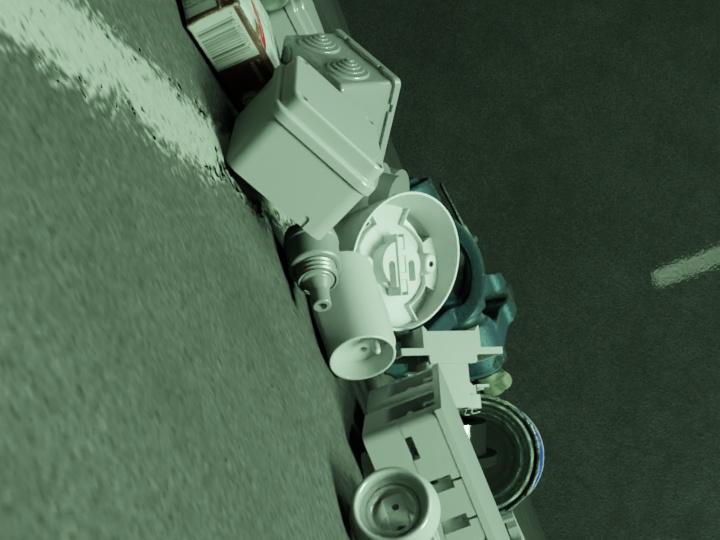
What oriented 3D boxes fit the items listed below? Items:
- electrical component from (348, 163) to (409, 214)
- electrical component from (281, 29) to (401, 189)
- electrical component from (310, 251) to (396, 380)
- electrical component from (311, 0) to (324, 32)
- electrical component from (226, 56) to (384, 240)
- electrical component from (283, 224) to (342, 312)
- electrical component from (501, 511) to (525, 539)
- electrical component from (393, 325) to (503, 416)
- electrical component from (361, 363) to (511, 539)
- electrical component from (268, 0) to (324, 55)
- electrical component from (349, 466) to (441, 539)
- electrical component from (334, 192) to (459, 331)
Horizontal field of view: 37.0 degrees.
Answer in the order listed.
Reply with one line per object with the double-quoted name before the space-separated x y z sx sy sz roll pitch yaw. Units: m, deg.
"electrical component" 0.013 -0.060 0.860 0.138 0.074 0.052 5 98 -67
"electrical component" -0.022 -0.113 0.766 0.099 0.048 0.099 48 -44 41
"electrical component" 0.000 0.040 0.719 0.079 0.043 0.077 62 10 -46
"electrical component" -0.069 -0.244 1.044 0.080 0.051 0.080 -22 90 -84
"electrical component" -0.032 -0.078 0.662 0.078 0.057 0.113 40 16 -17
"electrical component" -0.028 -0.001 0.665 0.035 0.035 0.061 61 13 -49
"electrical component" 0.127 0.267 0.960 0.050 0.056 0.089 -102 169 -54
"electrical component" 0.061 0.075 0.789 0.042 0.081 0.063 143 -55 -65
"electrical component" 0.058 0.168 0.703 0.105 0.060 0.186 -72 140 -80
"electrical component" -0.069 -0.216 0.924 0.108 0.056 0.108 59 11 -57
"electrical component" 0.021 0.135 0.574 0.055 0.048 0.066 72 0 -55
"electrical component" 0.023 -0.004 0.789 0.064 0.099 0.099 -7 -71 54
